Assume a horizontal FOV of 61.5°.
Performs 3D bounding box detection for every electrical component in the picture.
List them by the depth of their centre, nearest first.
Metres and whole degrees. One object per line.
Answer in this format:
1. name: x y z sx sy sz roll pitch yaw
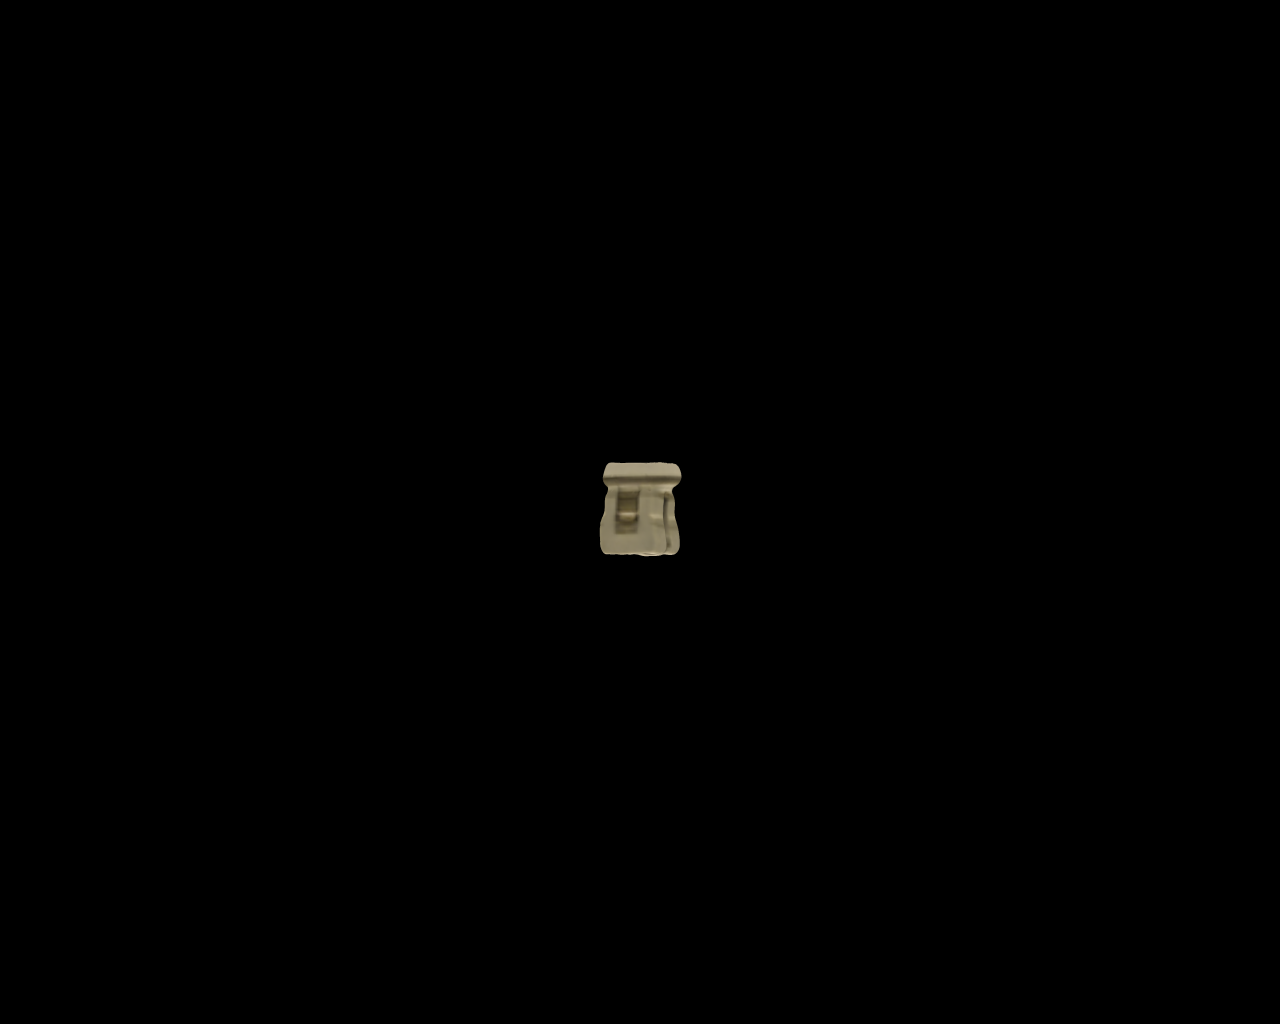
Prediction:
1. electrical component: 0.001 -0.003 0.650 0.048 0.055 0.066 -1 -2 20
